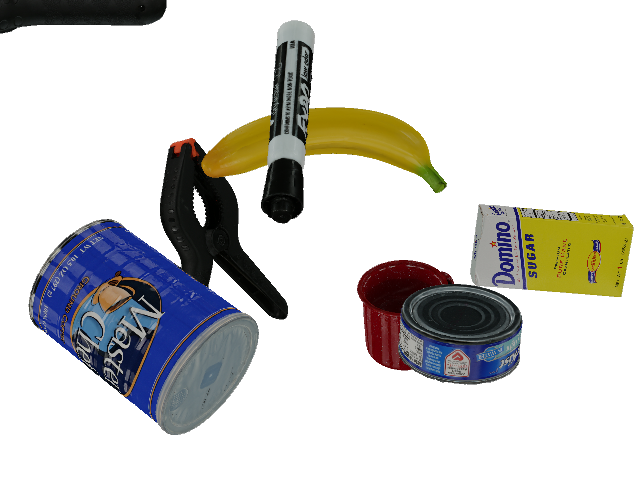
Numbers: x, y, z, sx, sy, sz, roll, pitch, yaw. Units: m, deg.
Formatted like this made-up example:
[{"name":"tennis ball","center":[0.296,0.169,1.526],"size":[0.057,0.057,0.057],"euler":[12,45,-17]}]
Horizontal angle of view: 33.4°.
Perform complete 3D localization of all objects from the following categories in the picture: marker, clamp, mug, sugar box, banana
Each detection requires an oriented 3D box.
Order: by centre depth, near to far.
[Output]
[{"name":"marker","center":[-0.015,-0.057,0.501],"size":[0.020,0.121,0.020],"euler":[2,-38,1]},{"name":"clamp","center":[-0.180,-0.140,0.602],"size":[0.171,0.039,0.120],"euler":[-7,23,-15]},{"name":"banana","center":[0.004,-0.077,0.853],"size":[0.197,0.069,0.037],"euler":[2,-42,-10]},{"name":"clamp","center":[-0.101,0.005,1.037],"size":[0.036,0.210,0.164],"euler":[-9,1,37]},{"name":"mug","center":[0.095,0.074,1.112],"size":[0.117,0.081,0.093],"euler":[-30,43,-32]},{"name":"sugar box","center":[0.270,0.012,1.256],"size":[0.176,0.093,0.048],"euler":[3,21,0]}]

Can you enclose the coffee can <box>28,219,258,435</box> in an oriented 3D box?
[{"name":"coffee can","center":[-0.131,0.063,0.797],"size":[0.140,0.103,0.102],"euler":[34,14,22]}]

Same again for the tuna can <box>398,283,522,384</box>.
[{"name":"tuna can","center":[0.098,0.064,0.747],"size":[0.086,0.034,0.086],"euler":[0,25,0]}]
